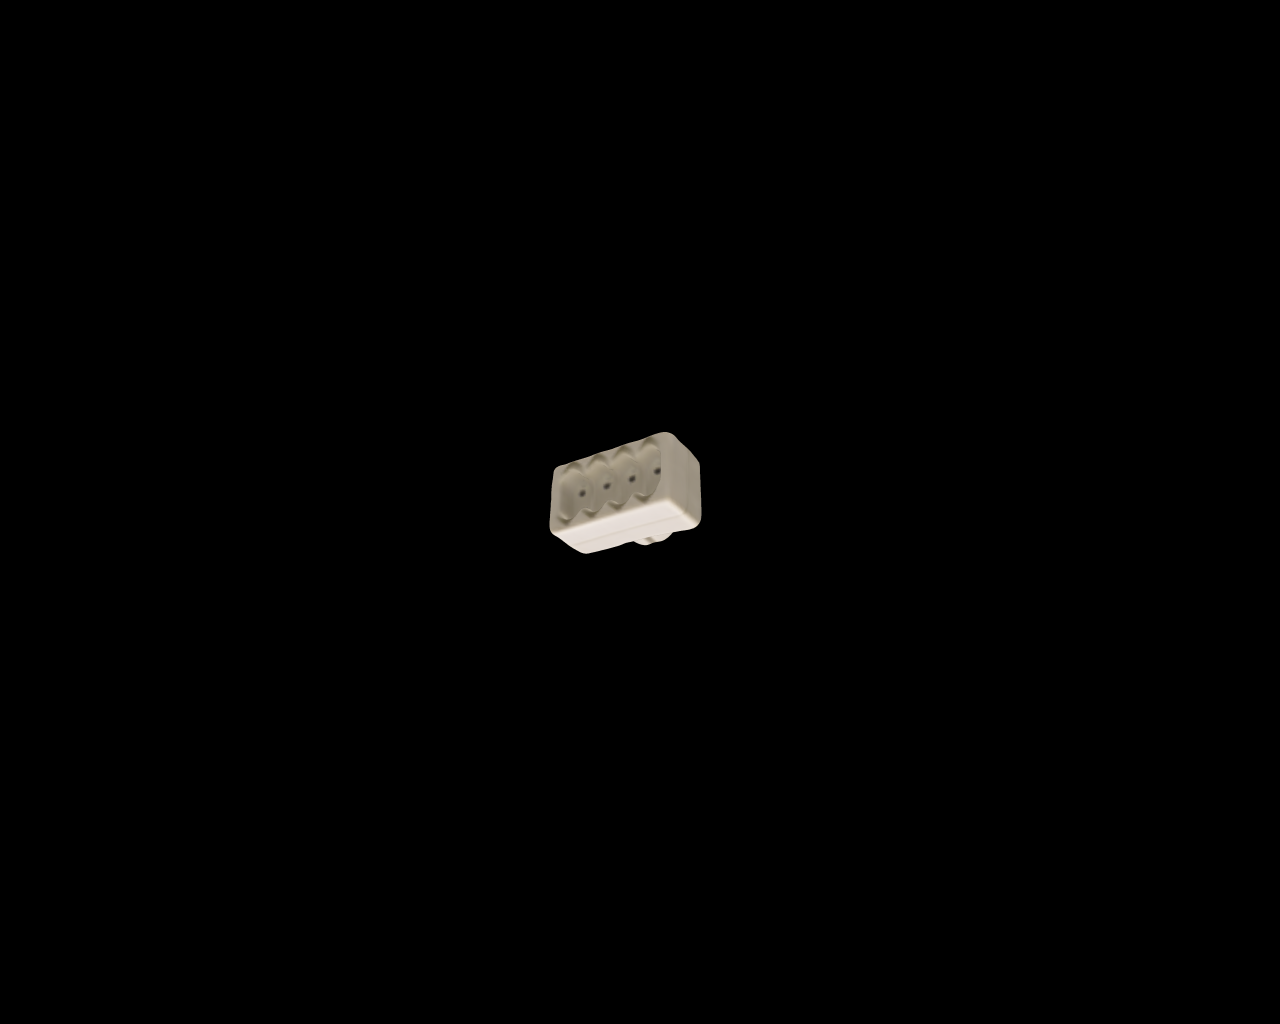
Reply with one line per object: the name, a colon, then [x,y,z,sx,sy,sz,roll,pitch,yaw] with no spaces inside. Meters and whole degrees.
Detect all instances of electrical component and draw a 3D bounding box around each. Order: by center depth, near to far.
electrical component: [0.001,-0.003,0.650,0.083,0.047,0.075,-15,-32,27]
